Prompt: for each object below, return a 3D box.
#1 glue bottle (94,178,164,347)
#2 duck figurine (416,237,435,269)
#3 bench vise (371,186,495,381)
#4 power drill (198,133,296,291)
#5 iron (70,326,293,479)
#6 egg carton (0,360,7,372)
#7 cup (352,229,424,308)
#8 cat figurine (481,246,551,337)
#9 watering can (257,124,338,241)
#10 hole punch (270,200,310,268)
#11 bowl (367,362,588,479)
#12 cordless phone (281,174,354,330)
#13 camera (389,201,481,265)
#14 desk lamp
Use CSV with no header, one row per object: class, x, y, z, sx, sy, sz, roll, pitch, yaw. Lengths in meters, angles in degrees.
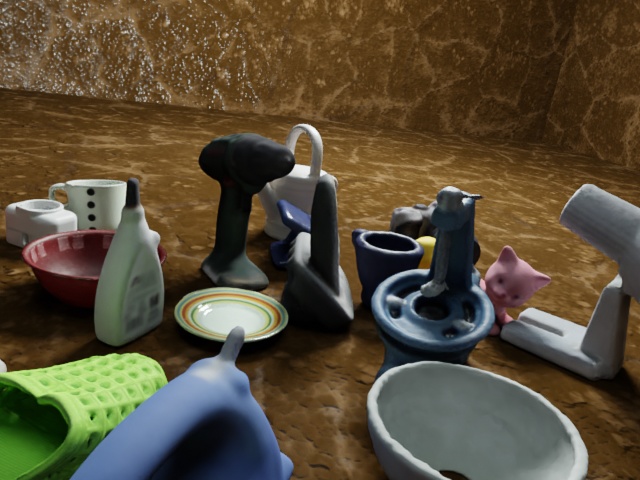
glue bottle,-0.195,0.020,0.595,0.037,0.173,0.078,16,20,23
duck figurine,0.145,0.037,0.828,0.105,0.086,0.077,0,20,-23
bench vise,0.122,0.041,0.599,0.121,0.220,0.207,11,19,9
power drill,-0.104,-0.044,0.765,0.076,0.208,0.228,-4,22,-32
iron,-0.100,0.152,0.299,0.118,0.141,0.259,14,19,16
egg carton,-0.321,0.116,0.422,0.107,0.069,0.150,13,19,12
cup,0.078,0.041,0.775,0.092,0.095,0.117,-7,24,-38
cat figurine,0.229,0.057,0.756,0.067,0.118,0.127,-10,26,-42
watering can,-0.041,-0.099,0.977,0.100,0.194,0.173,19,21,28
hole punch,-0.022,-0.010,0.885,0.101,0.091,0.108,4,19,-12
bowl,0.113,0.169,0.447,0.167,0.075,0.167,8,19,-2
cordless phone,0.007,0.003,0.714,0.094,0.185,0.147,6,19,-6
camera,0.202,-0.009,0.965,0.143,0.101,0.136,4,19,-13
desk lamp,0.343,0.052,0.670,0.202,0.213,0.118,22,23,35
